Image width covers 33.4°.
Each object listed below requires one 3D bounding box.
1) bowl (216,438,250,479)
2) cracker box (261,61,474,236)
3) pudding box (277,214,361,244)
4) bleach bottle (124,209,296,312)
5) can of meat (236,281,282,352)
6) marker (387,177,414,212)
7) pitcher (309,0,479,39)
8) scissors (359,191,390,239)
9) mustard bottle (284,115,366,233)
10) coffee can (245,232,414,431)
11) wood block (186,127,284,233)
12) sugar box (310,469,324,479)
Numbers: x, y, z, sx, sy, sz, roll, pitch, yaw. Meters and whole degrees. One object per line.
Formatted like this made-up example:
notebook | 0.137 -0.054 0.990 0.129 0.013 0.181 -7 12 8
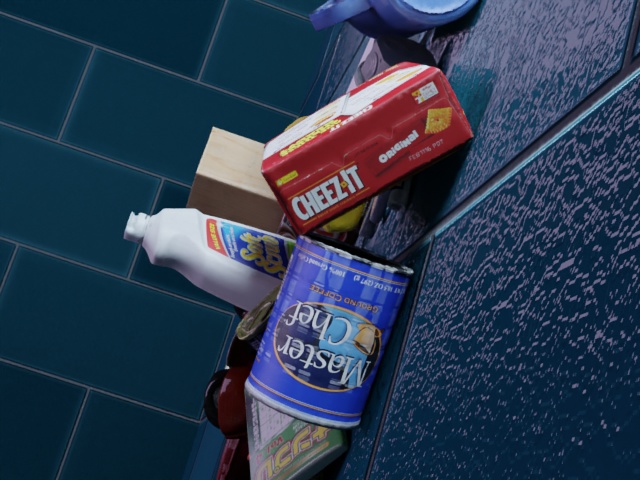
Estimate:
bowl | -0.085 0.256 1.378 0.162 0.055 0.162 -162 91 -84
cracker box | 0.034 -0.086 0.940 0.164 0.072 0.214 -30 11 3
pudding box | -0.009 0.002 1.308 0.039 0.090 0.114 -75 6 -45
bleach bottle | -0.080 0.029 1.098 0.102 0.250 0.068 -79 9 -50
can of meat | -0.011 0.080 0.977 0.102 0.084 0.057 -44 14 -2
marker | 0.088 -0.084 1.045 0.020 0.020 0.121 121 167 -63
pitcher | 0.083 -0.267 1.096 0.243 0.145 0.149 -121 50 -78
scissors | 0.080 -0.097 1.152 0.096 0.016 0.202 -120 48 -85
mustard bottle | -0.003 -0.091 1.245 0.192 0.058 0.096 -125 32 -55
coffee can | 0.007 0.075 0.896 0.103 0.102 0.140 -123 52 -82
wood block | -0.058 -0.055 1.368 0.091 0.206 0.090 114 172 -48
sugar box | -0.026 0.216 1.030 0.176 0.048 0.093 -82 16 -46
